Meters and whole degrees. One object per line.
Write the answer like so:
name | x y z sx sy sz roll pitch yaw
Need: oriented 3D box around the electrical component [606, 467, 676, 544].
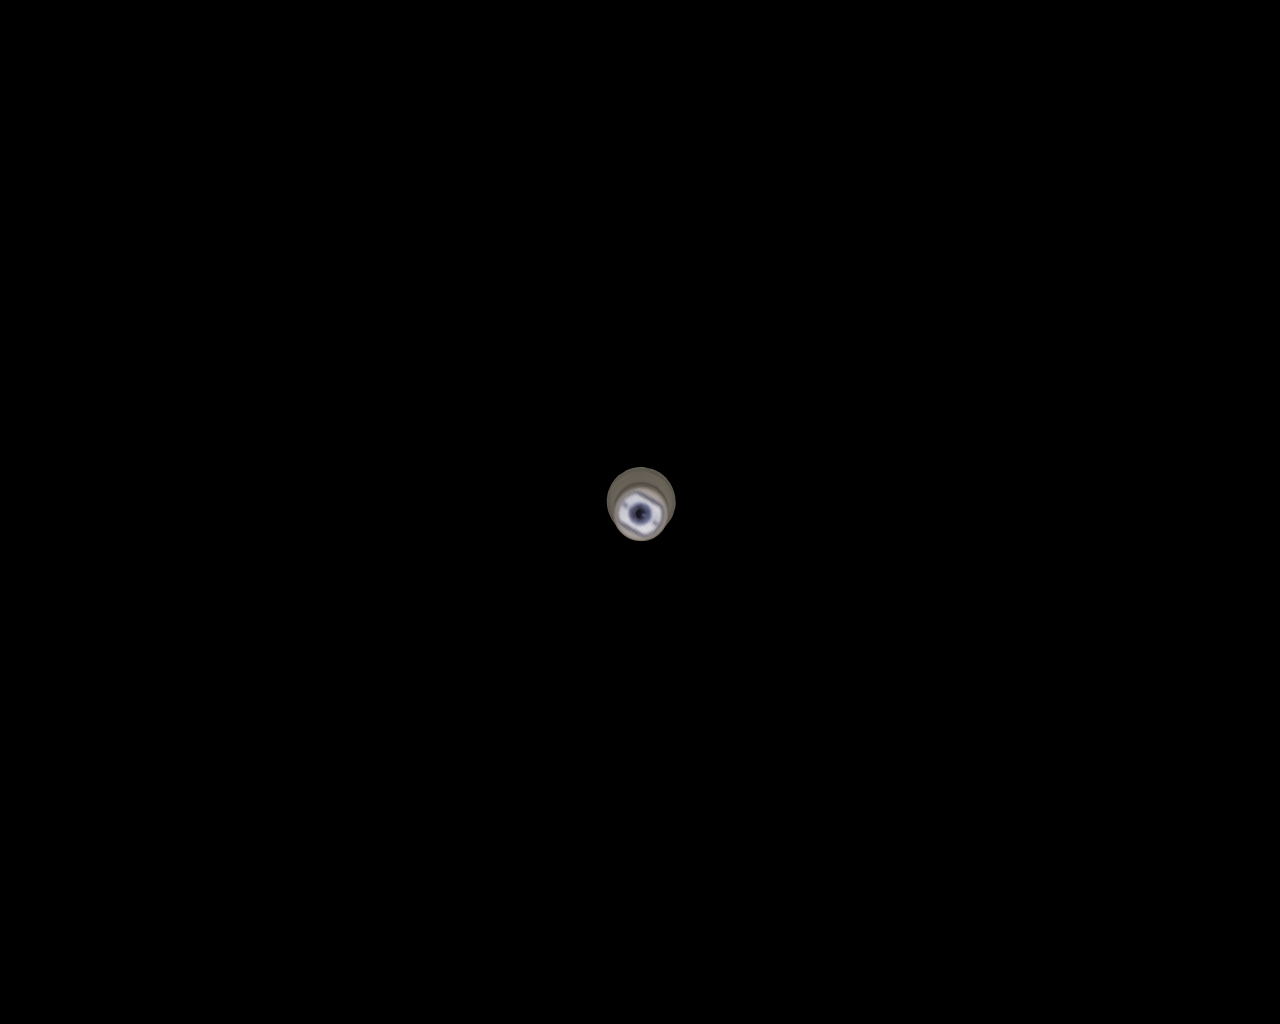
electrical component | 0.001 -0.003 0.650 0.044 0.044 0.065 0 8 0
